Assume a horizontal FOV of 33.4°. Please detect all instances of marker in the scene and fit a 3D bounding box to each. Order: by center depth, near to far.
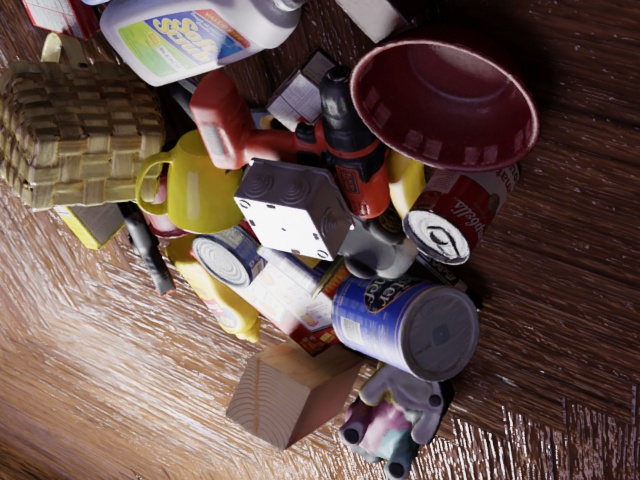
[{"bbox_3d":[0.132,0.035,1.159,0.121,0.020,0.020,42,152,-8],"label":"marker"}]

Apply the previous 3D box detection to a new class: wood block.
[{"bbox_3d":[-0.028,0.190,1.385,0.090,0.091,0.205,28,-167,17],"label":"wood block"}]

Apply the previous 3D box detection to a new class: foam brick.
[{"bbox_3d":[0.046,-0.207,0.852,0.078,0.053,0.051,45,152,-15],"label":"foam brick"}]

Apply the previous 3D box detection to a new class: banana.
[{"bbox_3d":[0.101,-0.044,1.054,0.070,0.037,0.198,22,149,29],"label":"banana"}]

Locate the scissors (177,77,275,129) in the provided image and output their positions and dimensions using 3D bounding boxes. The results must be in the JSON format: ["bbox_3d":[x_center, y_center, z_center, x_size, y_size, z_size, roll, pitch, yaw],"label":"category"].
[{"bbox_3d":[-0.089,-0.145,1.127,0.201,0.016,0.096,48,133,-9],"label":"scissors"}]

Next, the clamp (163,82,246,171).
[{"bbox_3d":[-0.109,-0.098,1.212,0.171,0.039,0.120,37,150,2],"label":"clamp"}]

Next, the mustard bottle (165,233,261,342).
[{"bbox_3d":[-0.135,0.075,1.490,0.096,0.058,0.191,17,148,49],"label":"mustard bottle"}]

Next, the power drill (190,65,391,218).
[{"bbox_3d":[-0.027,-0.104,1.001,0.188,0.057,0.184,18,148,25],"label":"power drill"}]

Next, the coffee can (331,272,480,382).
[{"bbox_3d":[0.091,0.088,1.167,0.102,0.102,0.141,52,162,-27],"label":"coffee can"}]

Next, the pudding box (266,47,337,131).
[{"bbox_3d":[0.012,-0.122,1.038,0.113,0.039,0.090,39,150,-9],"label":"pudding box"}]

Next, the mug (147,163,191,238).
[{"bbox_3d":[-0.185,-0.068,1.312,0.117,0.093,0.081,54,170,53],"label":"mug"}]

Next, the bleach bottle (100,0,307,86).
[{"bbox_3d":[-0.104,-0.214,1.009,0.251,0.068,0.102,-6,131,50],"label":"bleach bottle"}]

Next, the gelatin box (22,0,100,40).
[{"bbox_3d":[-0.292,-0.266,1.182,0.089,0.030,0.073,20,147,29],"label":"gelatin box"}]

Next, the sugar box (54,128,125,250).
[{"bbox_3d":[-0.328,-0.080,1.442,0.048,0.093,0.176,5,138,49],"label":"sugar box"}]

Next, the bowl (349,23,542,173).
[{"bbox_3d":[0.108,-0.126,0.880,0.162,0.055,0.162,17,150,10],"label":"bowl"}]

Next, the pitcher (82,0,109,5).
[{"bbox_3d":[-0.235,-0.333,0.926,0.242,0.145,0.149,48,163,-27],"label":"pitcher"}]

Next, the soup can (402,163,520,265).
[{"bbox_3d":[0.128,-0.037,0.961,0.068,0.102,0.068,28,151,17],"label":"soup can"}]

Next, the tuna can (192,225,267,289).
[{"bbox_3d":[-0.106,0.017,1.243,0.086,0.033,0.086,29,150,19],"label":"tuna can"}]

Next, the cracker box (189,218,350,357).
[{"bbox_3d":[-0.040,0.036,1.306,0.213,0.072,0.164,41,151,-4],"label":"cracker box"}]

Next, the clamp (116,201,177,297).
[{"bbox_3d":[-0.234,0.001,1.419,0.165,0.036,0.210,-126,14,-56],"label":"clamp"}]

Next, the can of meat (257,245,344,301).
[{"bbox_3d":[-0.008,0.002,1.184,0.084,0.102,0.057,38,152,4],"label":"can of meat"}]
